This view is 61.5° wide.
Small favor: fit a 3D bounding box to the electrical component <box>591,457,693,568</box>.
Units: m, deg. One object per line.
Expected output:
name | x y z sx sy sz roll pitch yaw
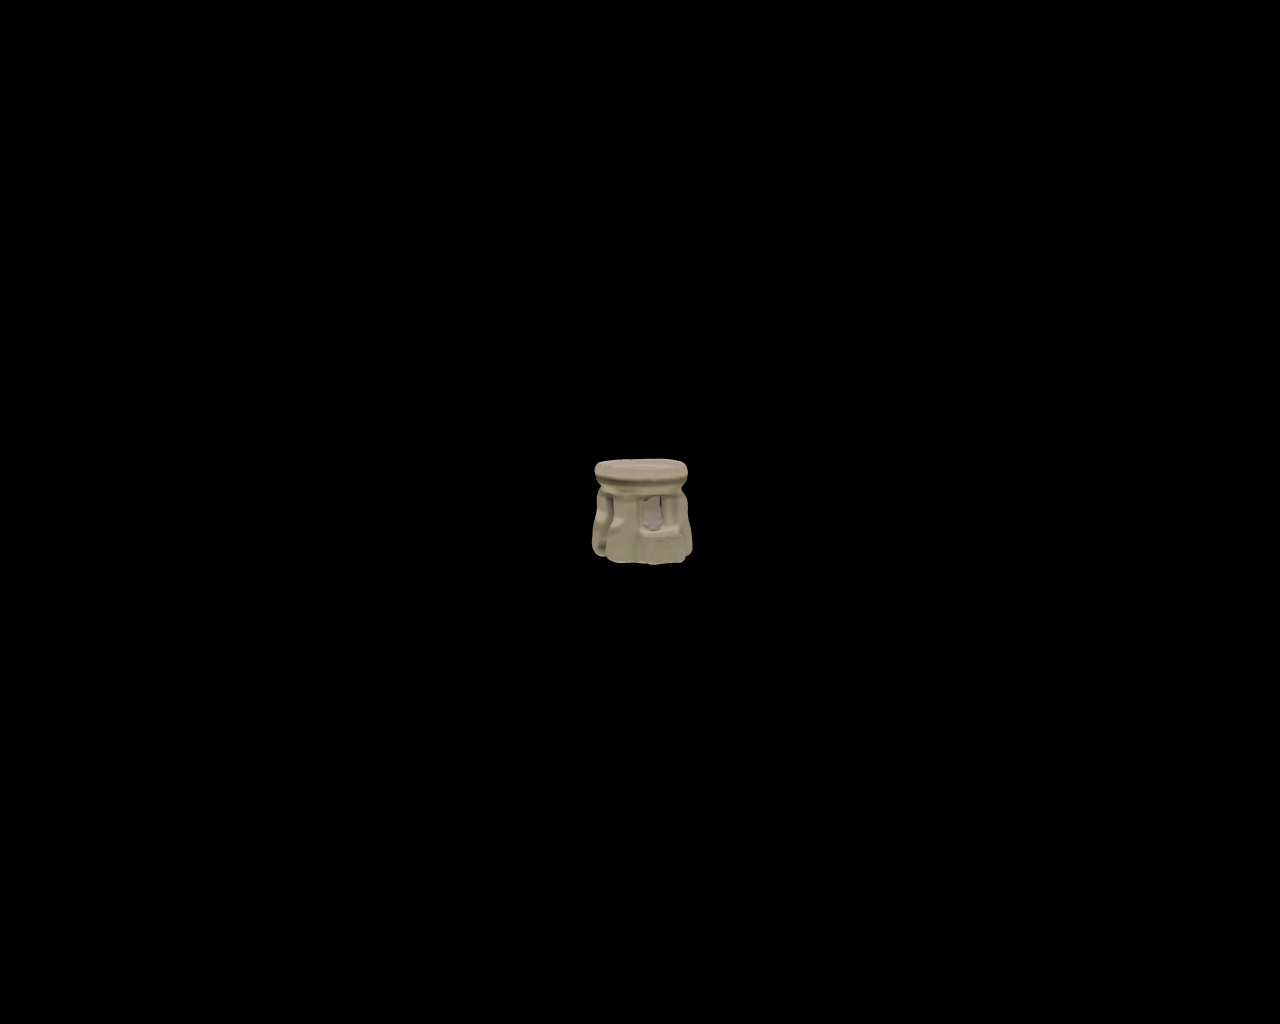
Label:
electrical component | 0.001 -0.003 0.650 0.058 0.057 0.078 -4 10 -23
